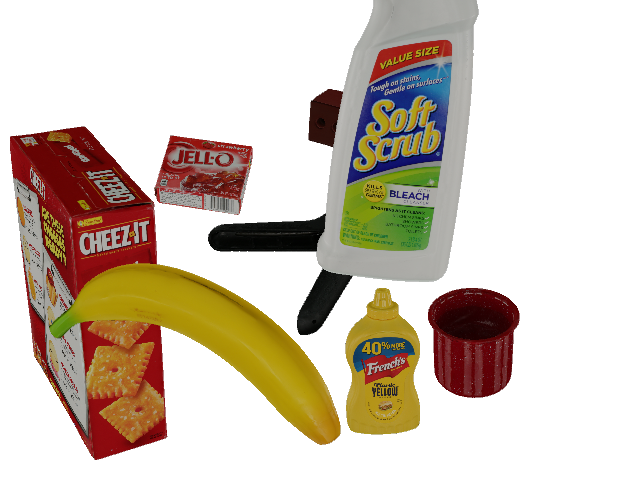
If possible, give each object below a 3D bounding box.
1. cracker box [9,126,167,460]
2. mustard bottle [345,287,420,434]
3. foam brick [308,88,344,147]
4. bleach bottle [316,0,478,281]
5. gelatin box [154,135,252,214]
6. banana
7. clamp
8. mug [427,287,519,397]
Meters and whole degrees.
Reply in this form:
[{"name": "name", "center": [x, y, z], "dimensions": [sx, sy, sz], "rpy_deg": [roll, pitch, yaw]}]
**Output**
[{"name": "cracker box", "center": [-0.183, 0.037, 0.848], "dimensions": [0.072, 0.214, 0.164], "rpy_deg": [-13, 32, -26]}, {"name": "mustard bottle", "center": [0.081, 0.154, 1.379], "dimensions": [0.096, 0.192, 0.058], "rpy_deg": [-2, 17, -2]}, {"name": "foam brick", "center": [0.031, -0.143, 1.283], "dimensions": [0.078, 0.053, 0.051], "rpy_deg": [17, 32, 22]}, {"name": "bleach bottle", "center": [0.054, -0.098, 0.751], "dimensions": [0.102, 0.251, 0.068], "rpy_deg": [6, 24, 8]}, {"name": "gelatin box", "center": [-0.120, -0.069, 1.101], "dimensions": [0.089, 0.073, 0.030], "rpy_deg": [9, -37, 2]}, {"name": "banana", "center": [-0.071, 0.059, 0.661], "dimensions": [0.198, 0.070, 0.037], "rpy_deg": [21, 21, 12]}, {"name": "clamp", "center": [0.024, 0.007, 0.963], "dimensions": [0.209, 0.036, 0.165], "rpy_deg": [-19, 40, -20]}, {"name": "mug", "center": [0.165, 0.102, 1.118], "dimensions": [0.093, 0.081, 0.117], "rpy_deg": [15, 38, 27]}]
